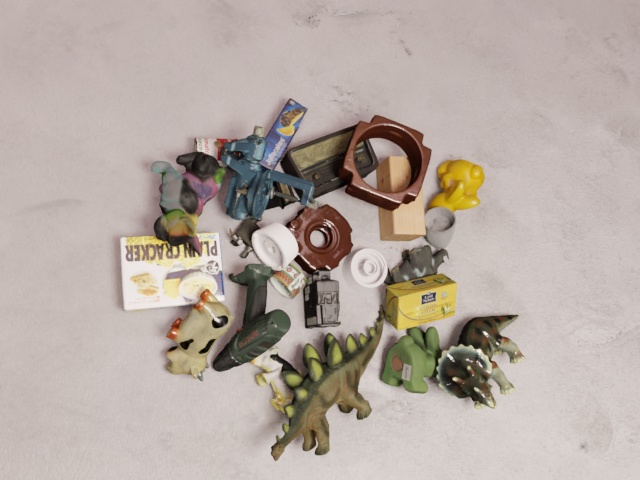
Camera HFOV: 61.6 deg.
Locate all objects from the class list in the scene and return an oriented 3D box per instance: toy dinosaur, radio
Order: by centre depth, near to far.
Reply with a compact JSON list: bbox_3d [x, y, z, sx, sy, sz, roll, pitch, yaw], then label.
[{"bbox_3d":[0.037,0.319,1.222,0.471,0.105,0.198,-34,104,-44],"label":"toy dinosaur"},{"bbox_3d":[0.405,0.271,1.346,0.192,0.131,0.405,50,40,-15],"label":"toy dinosaur"},{"bbox_3d":[0.028,-0.196,1.373,0.230,0.073,0.131,-25,87,-21],"label":"radio"}]

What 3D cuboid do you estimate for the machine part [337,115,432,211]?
[{"bbox_3d":[0.157,-0.186,1.318,0.201,0.087,0.201,20,77,-5],"label":"machine part"}]

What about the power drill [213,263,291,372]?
[{"bbox_3d":[-0.164,0.167,1.193,0.086,0.232,0.207,29,46,-36],"label":"power drill"}]

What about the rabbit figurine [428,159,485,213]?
[{"bbox_3d":[0.367,-0.122,1.445,0.121,0.162,0.173,44,86,-19],"label":"rabbit figurine"}]

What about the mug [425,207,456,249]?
[{"bbox_3d":[0.305,-0.027,1.418,0.110,0.107,0.081,18,61,26],"label":"mug"}]

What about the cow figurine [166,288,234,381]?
[{"bbox_3d":[-0.262,0.215,1.158,0.127,0.085,0.195,41,103,-10],"label":"cow figurine"}]

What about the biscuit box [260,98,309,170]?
[{"bbox_3d":[-0.103,-0.255,1.347,0.059,0.063,0.202,30,71,-9],"label":"biscuit box"}]

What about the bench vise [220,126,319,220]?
[{"bbox_3d":[-0.112,-0.136,1.221,0.241,0.129,0.223,18,91,6],"label":"bench vise"}]

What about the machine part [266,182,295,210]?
[{"bbox_3d":[-0.127,-0.106,1.322,0.139,0.039,0.084,-23,95,-23],"label":"machine part"}]

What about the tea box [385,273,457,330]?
[{"bbox_3d":[0.251,0.152,1.333,0.170,0.068,0.098,-12,116,-19],"label":"tea box"}]

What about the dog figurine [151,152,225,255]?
[{"bbox_3d":[-0.281,-0.077,1.185,0.191,0.108,0.219,-17,58,-18],"label":"dog figurine"}]

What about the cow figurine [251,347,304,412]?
[{"bbox_3d":[-0.095,0.301,1.228,0.098,0.068,0.167,-31,93,-28],"label":"cow figurine"}]

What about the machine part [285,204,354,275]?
[{"bbox_3d":[-0.003,-0.004,1.332,0.179,0.056,0.179,4,77,-19],"label":"machine part"}]

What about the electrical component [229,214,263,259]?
[{"bbox_3d":[-0.171,-0.017,1.283,0.078,0.045,0.102,45,69,-4],"label":"electrical component"}]

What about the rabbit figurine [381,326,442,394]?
[{"bbox_3d":[0.248,0.294,1.335,0.170,0.121,0.159,10,78,-39],"label":"rabbit figurine"}]

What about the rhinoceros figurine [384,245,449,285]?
[{"bbox_3d":[0.254,0.075,1.392,0.190,0.073,0.112,-34,89,-21],"label":"rhinoceros figurine"}]

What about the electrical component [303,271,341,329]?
[{"bbox_3d":[0.003,0.141,1.271,0.058,0.115,0.134,1,80,-21],"label":"electrical component"}]
